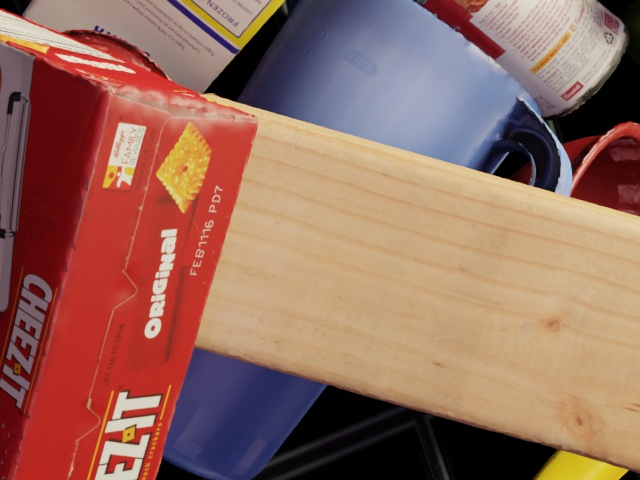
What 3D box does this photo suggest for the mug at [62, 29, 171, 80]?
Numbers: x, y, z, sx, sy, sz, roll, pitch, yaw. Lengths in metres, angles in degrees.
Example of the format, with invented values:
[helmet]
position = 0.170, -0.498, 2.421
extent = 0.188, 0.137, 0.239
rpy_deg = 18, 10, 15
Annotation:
[mug]
position = -0.128, -0.037, 0.509
extent = 0.117, 0.081, 0.093
rpy_deg = -7, 124, 30

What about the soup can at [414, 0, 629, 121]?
[soup can]
position = 0.104, -0.120, 0.565
extent = 0.102, 0.068, 0.068
rpy_deg = 36, 90, -15

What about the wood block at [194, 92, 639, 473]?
[wood block]
position = 0.038, 0.012, 0.424
extent = 0.206, 0.091, 0.090
rpy_deg = 16, 97, 0

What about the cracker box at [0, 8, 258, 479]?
[cracker box]
position = -0.133, -0.002, 0.393
extent = 0.071, 0.214, 0.164
rpy_deg = 2, 109, -50

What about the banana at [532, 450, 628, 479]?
[banana]
position = 0.148, 0.157, 0.618
extent = 0.037, 0.070, 0.197
rpy_deg = 40, 80, -41

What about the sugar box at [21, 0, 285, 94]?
[sugar box]
position = -0.054, -0.140, 0.498
extent = 0.093, 0.048, 0.176
rpy_deg = 39, 125, -15

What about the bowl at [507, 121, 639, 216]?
[bowl]
position = 0.125, 0.012, 0.572
extent = 0.161, 0.055, 0.162
rpy_deg = -28, 126, -47

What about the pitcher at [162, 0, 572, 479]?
[pitcher]
position = -0.003, 0.001, 0.525
extent = 0.145, 0.149, 0.243
rpy_deg = 33, 94, -18
